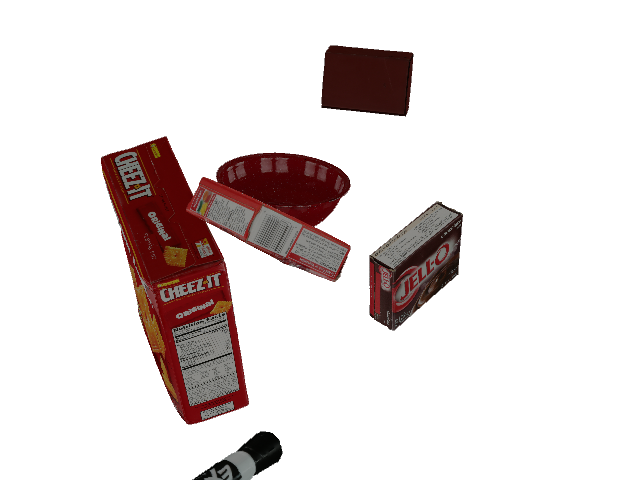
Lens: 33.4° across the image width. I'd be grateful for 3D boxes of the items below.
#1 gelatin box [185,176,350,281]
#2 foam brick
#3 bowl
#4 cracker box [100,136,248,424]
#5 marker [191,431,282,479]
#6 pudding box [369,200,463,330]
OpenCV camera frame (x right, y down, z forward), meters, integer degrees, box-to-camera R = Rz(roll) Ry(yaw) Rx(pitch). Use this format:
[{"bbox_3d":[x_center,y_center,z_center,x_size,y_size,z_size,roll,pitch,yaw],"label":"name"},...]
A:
[{"bbox_3d":[-0.034,-0.007,0.716,0.089,0.030,0.073,26,0,-42],"label":"gelatin box"},{"bbox_3d":[0.042,-0.144,0.958,0.078,0.051,0.053,7,18,7],"label":"foam brick"},{"bbox_3d":[-0.047,-0.052,1.286,0.162,0.055,0.162,4,26,-2],"label":"bowl"},{"bbox_3d":[-0.132,0.041,0.970,0.072,0.164,0.214,-19,-40,-13],"label":"cracker box"},{"bbox_3d":[-0.057,0.125,0.530,0.020,0.020,0.120,0,15,33],"label":"marker"},{"bbox_3d":[0.098,0.025,1.100,0.039,0.090,0.113,31,54,29],"label":"pudding box"}]
